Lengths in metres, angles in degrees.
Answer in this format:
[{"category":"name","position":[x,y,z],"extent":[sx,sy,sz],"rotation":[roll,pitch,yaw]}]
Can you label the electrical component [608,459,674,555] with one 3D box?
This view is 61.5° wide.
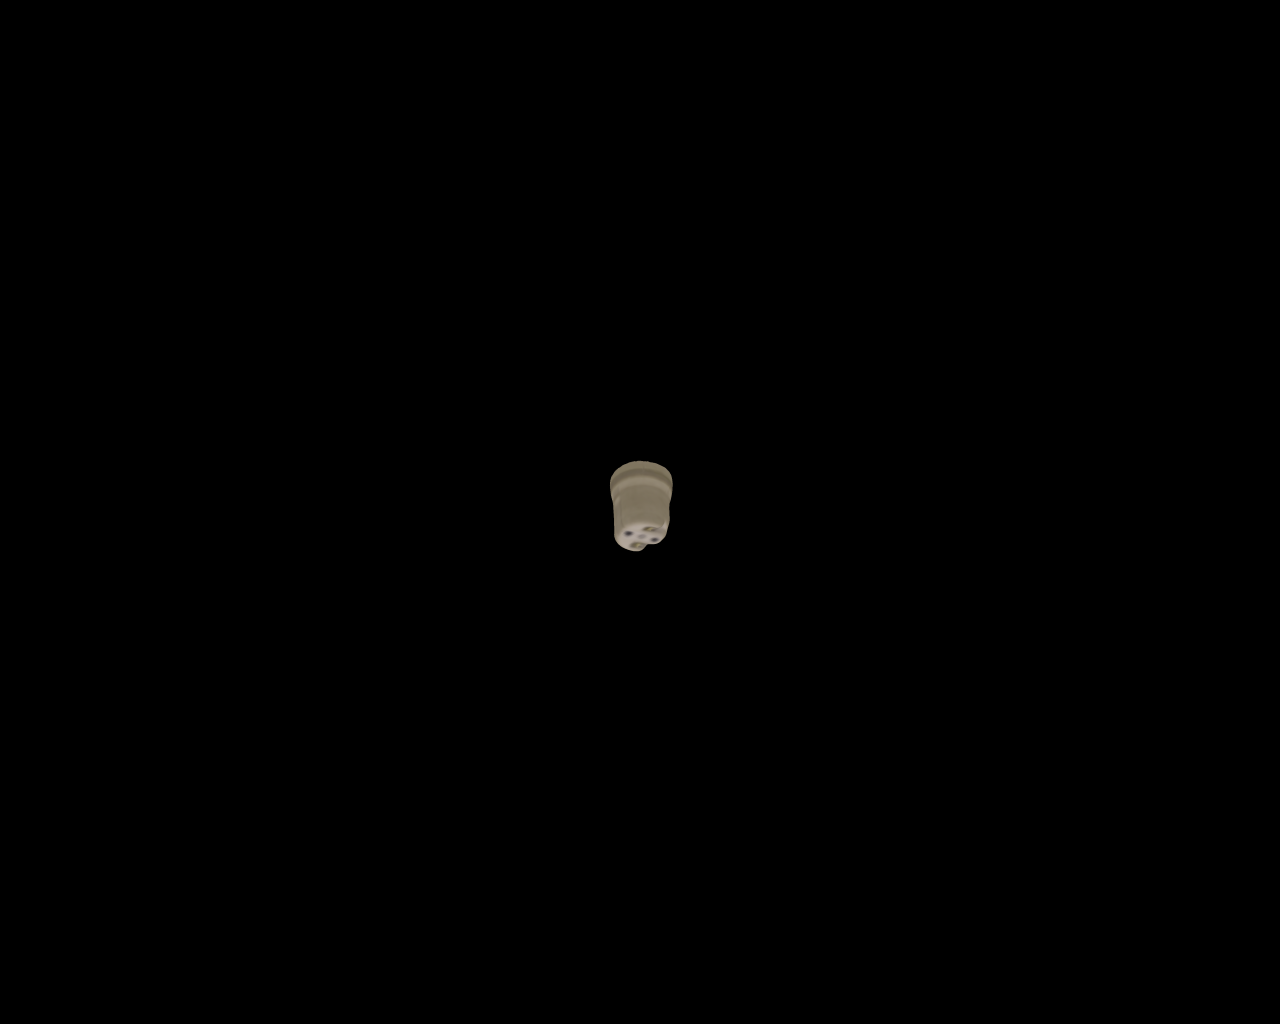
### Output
[{"category":"electrical component","position":[0.001,-0.003,0.650],"extent":[0.040,0.046,0.040],"rotation":[0,-38,0]}]
